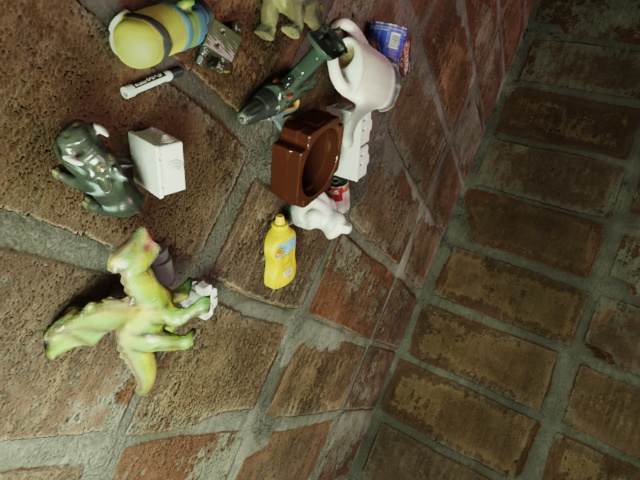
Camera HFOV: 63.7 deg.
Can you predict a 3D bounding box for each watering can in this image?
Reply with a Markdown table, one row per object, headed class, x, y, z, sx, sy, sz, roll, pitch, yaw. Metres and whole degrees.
| class | x | y | z | sx | sy | sz | roll | pitch | yaw |
| --- | --- | --- | --- | --- | --- | --- | --- | --- | --- |
| watering can | 0.102 | -0.365 | 1.243 | 0.224 | 0.103 | 0.352 | 8 | 71 | -45 |

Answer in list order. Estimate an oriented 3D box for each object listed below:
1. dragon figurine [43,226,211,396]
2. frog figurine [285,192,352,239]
| class | x | y | z | sx | sy | sz | roll | pitch | yaw |
| --- | --- | --- | --- | --- | --- | --- | --- | --- | --- |
| dragon figurine | -0.337 | 0.151 | 0.873 | 0.242 | 0.124 | 0.404 | 8 | 121 | -42 |
| frog figurine | 0.004 | -0.066 | 1.305 | 0.139 | 0.160 | 0.121 | -22 | 126 | -57 |
